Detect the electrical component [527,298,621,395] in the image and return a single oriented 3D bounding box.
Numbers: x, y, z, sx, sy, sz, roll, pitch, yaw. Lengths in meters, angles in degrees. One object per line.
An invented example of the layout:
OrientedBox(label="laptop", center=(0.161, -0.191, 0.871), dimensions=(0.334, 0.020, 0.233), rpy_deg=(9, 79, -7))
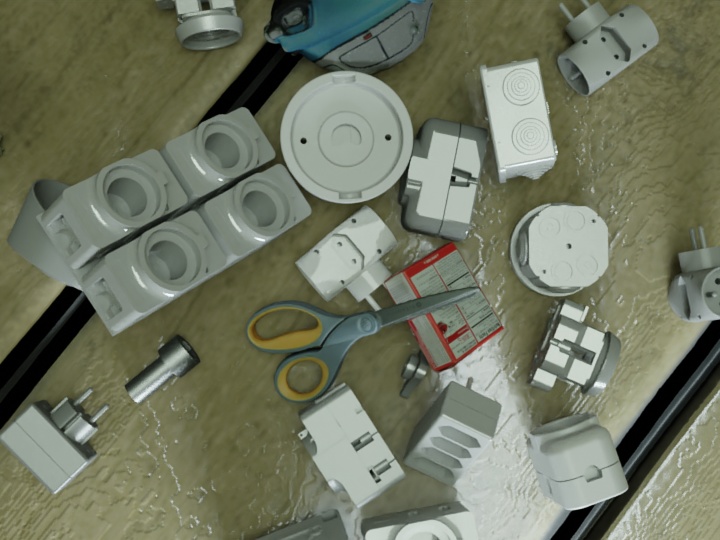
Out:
OrientedBox(label="electrical component", center=(0.183, 0.071, 0.906), dimensions=(0.057, 0.058, 0.078), rpy_deg=(23, 85, 0))

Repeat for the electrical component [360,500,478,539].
OrientedBox(label="electrical component", center=(0.058, 0.275, 0.881), dimensions=(0.089, 0.062, 0.150), rpy_deg=(-10, 88, -5))

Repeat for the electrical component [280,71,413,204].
OrientedBox(label="electrical component", center=(-0.013, -0.106, 0.898), dimensions=(0.108, 0.060, 0.108), rpy_deg=(0, 87, -5))

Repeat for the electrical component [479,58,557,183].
OrientedBox(label="electrical component", center=(0.132, -0.123, 0.893), dimensions=(0.048, 0.100, 0.099), rpy_deg=(-10, 88, 8))

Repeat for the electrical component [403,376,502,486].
OrientedBox(label="electrical component", center=(0.080, 0.122, 0.891), dimensions=(0.047, 0.083, 0.075), rpy_deg=(26, 47, -3))

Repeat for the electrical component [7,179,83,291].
OrientedBox(label="electrical component", center=(-0.229, -0.024, 0.860), dimensions=(0.099, 0.099, 0.064), rpy_deg=(32, 91, -2))

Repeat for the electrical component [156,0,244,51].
OrientedBox(label="electrical component", center=(-0.129, -0.219, 0.897), dimensions=(0.078, 0.058, 0.057), rpy_deg=(-10, 85, -5))

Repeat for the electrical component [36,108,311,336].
OrientedBox(label="electrical component", center=(-0.137, -0.044, 0.835), dimensions=(0.186, 0.060, 0.105), rpy_deg=(-34, 93, -40))

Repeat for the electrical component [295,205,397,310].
OrientedBox(label="electrical component", center=(0.000, 0.000, 0.902), dimensions=(0.077, 0.043, 0.079), rpy_deg=(-40, 90, -6))

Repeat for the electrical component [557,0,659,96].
OrientedBox(label="electrical component", center=(0.204, -0.204, 0.930), dimensions=(0.077, 0.043, 0.079), rpy_deg=(-37, 90, -6))

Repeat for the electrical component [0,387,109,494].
OrientedBox(label="electrical component", center=(-0.239, 0.129, 0.873), dimensions=(0.077, 0.047, 0.065), rpy_deg=(-44, 91, -6))

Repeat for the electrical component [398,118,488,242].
OrientedBox(label="electrical component", center=(0.067, -0.076, 0.906), dimensions=(0.059, 0.054, 0.095), rpy_deg=(12, 86, -4))

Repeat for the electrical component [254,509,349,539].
OrientedBox(label="electrical component", center=(-0.050, 0.253, 0.847), dimensions=(0.109, 0.108, 0.056), rpy_deg=(-20, 112, -5))

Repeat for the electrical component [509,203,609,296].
OrientedBox(label="electrical component", center=(0.170, -0.018, 0.913), dimensions=(0.080, 0.051, 0.080), rpy_deg=(0, 87, -5))

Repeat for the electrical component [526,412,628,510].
OrientedBox(label="electrical component", center=(0.175, 0.154, 0.881), dimensions=(0.054, 0.095, 0.059), rpy_deg=(-19, 88, -5))

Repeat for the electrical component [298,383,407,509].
OrientedBox(label="electrical component", center=(-0.011, 0.146, 0.889), dimensions=(0.056, 0.050, 0.089), rpy_deg=(-33, 90, -6))

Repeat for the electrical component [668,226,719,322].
OrientedBox(label="electrical component", center=(0.291, 0.002, 0.908), dimensions=(0.043, 0.077, 0.079), rpy_deg=(-10, 87, -5))
